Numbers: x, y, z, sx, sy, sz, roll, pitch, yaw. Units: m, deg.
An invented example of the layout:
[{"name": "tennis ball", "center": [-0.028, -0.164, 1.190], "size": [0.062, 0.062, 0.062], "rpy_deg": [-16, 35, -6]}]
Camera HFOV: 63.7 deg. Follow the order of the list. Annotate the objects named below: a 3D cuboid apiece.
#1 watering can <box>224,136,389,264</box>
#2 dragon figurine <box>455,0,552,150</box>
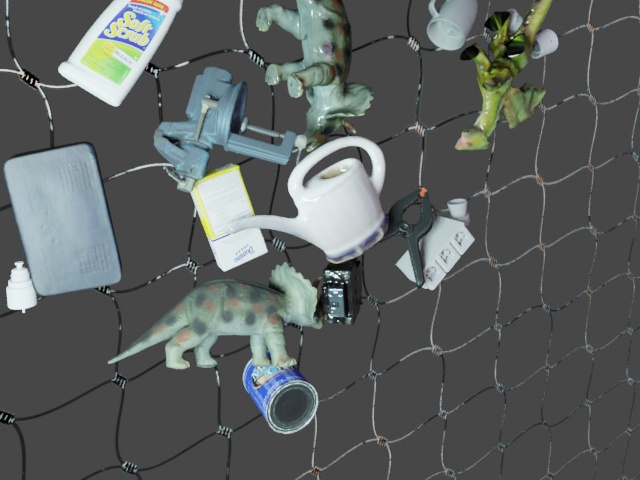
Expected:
[{"name": "watering can", "center": [0.003, -0.049, 0.981], "size": [0.351, 0.104, 0.221], "rpy_deg": [-37, 114, -18]}, {"name": "dragon figurine", "center": [0.432, -0.366, 1.132], "size": [0.411, 0.124, 0.239], "rpy_deg": [-50, 137, -1]}]
